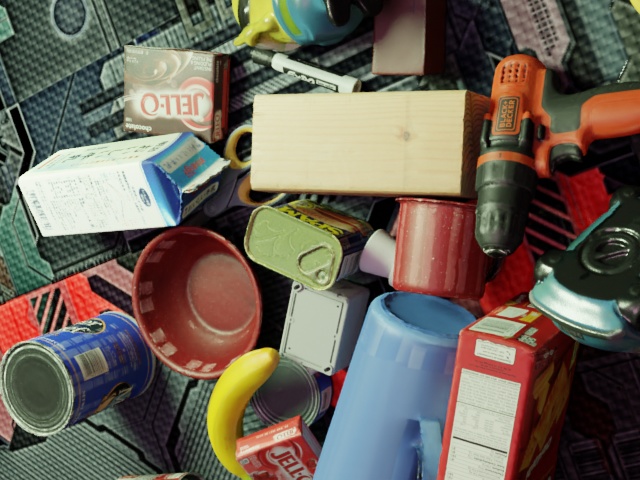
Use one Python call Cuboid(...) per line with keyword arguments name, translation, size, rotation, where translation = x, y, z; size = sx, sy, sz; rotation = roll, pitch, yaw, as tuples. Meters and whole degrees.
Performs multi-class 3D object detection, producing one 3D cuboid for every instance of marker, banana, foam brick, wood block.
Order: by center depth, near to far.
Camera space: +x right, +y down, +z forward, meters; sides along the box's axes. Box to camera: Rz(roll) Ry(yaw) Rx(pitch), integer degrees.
Cuboid(name="foam brick", translation=(0.081, -0.188, 0.960), size=(0.053, 0.051, 0.078), rotation=(7, 103, 26))
Cuboid(name="wood block", translation=(0.048, -0.085, 0.969), size=(0.206, 0.090, 0.091), rotation=(3, 92, 28))
Cuboid(name="marker", translation=(-0.016, -0.165, 1.035), size=(0.121, 0.020, 0.020), rotation=(23, 109, 23))
Cuboid(name="banana", translation=(-0.081, 0.175, 1.086), size=(0.069, 0.037, 0.198), rotation=(13, 128, 7))

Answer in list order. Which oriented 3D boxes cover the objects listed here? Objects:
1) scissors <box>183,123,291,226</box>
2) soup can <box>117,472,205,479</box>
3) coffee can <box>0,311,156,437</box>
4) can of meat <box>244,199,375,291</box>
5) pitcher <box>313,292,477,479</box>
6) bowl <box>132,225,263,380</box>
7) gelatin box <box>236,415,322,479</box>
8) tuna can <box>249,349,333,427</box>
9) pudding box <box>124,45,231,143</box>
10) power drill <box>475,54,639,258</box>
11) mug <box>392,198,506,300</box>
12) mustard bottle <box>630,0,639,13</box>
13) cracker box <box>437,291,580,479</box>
Cuboid(name="scissors", translation=(-0.110, -0.055, 1.110), size=(0.202, 0.016, 0.096), rotation=(-18, 89, 30))
Cuboid(name="soup can", translation=(-0.180, 0.294, 1.183), size=(0.102, 0.068, 0.068), rotation=(-10, 94, 31))
Cuboid(name="coffee can", translation=(-0.260, 0.142, 1.156), size=(0.103, 0.140, 0.103), rotation=(6, 102, 28))
Cuboid(name="can of meat", translation=(-0.007, 0.001, 1.024), size=(0.102, 0.083, 0.057), rotation=(24, 110, 23))
Cuboid(name="pitcher", translation=(0.074, 0.179, 0.973), size=(0.149, 0.144, 0.243), rotation=(24, 112, 28))
Cuboid(name="bowl", translation=(-0.116, 0.061, 1.111), size=(0.162, 0.055, 0.162), rotation=(6, 102, 28))
Cuboid(name="gelatin box", translation=(-0.034, 0.225, 1.076), size=(0.073, 0.030, 0.089), rotation=(-22, 124, 11))
Cuboid(name="tuna can", translation=(-0.030, 0.153, 1.094), size=(0.086, 0.033, 0.086), rotation=(6, 102, 28))
Cuboid(name="pudding box", translation=(-0.148, -0.152, 1.098), size=(0.114, 0.039, 0.090), rotation=(11, 105, 27))
Cuboid(name="power drill", translation=(0.220, -0.071, 0.864), size=(0.188, 0.057, 0.184), rotation=(1, 68, 24))
Cuboid(name="mug", translation=(0.117, 0.010, 0.945), size=(0.093, 0.117, 0.081), rotation=(6, 89, 55))
Cuboid(name="mustard bottle", translation=(0.298, -0.204, 0.833), size=(0.192, 0.058, 0.096), rotation=(41, 114, 16))
Cuboid(name="cracker box", translation=(0.163, 0.166, 0.915), size=(0.072, 0.164, 0.214), rotation=(13, 104, 26))
